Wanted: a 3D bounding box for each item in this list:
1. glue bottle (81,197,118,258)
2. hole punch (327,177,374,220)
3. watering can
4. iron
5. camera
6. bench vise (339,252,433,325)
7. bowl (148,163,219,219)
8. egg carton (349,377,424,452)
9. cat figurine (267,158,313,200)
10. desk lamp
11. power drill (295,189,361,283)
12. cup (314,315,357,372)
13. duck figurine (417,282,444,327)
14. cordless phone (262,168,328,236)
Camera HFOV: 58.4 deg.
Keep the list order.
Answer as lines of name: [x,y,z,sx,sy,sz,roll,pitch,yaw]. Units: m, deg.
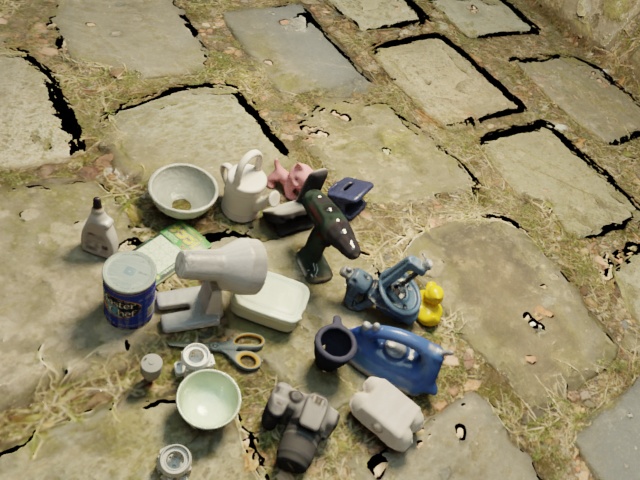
glue bottle: [-0.472,-0.031,1.225,0.078,0.037,0.173,20,-42,-2]
hole punch: [0.077,-0.126,1.551,0.101,0.091,0.109,36,49,12]
watering can: [-0.173,-0.138,1.405,0.173,0.101,0.194,21,-42,0]
iron: [0.156,0.233,1.242,0.258,0.119,0.141,22,-42,0]
camera: [-0.045,0.360,1.093,0.143,0.137,0.101,24,-42,2]
bench vise: [0.153,0.103,1.297,0.208,0.121,0.219,8,-41,-12]
bowl: [-0.335,-0.107,1.403,0.168,0.167,0.074,0,-39,-19]
egg carton: [0.137,0.358,1.179,0.150,0.069,0.107,37,49,13]
cat figurine: [-0.072,-0.174,1.521,0.127,0.117,0.067,29,48,7]
desk lamp: [-0.224,0.089,1.183,0.204,0.117,0.213,-8,-36,-24]
power drill: [0.012,0.005,1.339,0.076,0.229,0.208,-11,-34,-27]
cup: [0.024,0.230,1.230,0.092,0.117,0.095,12,-41,-9]
duck figurine: [0.270,0.150,1.389,0.077,0.104,0.086,9,-41,-12]
cordless phone: [-0.057,-0.107,1.425,0.148,0.094,0.185,-22,-29,-32]
